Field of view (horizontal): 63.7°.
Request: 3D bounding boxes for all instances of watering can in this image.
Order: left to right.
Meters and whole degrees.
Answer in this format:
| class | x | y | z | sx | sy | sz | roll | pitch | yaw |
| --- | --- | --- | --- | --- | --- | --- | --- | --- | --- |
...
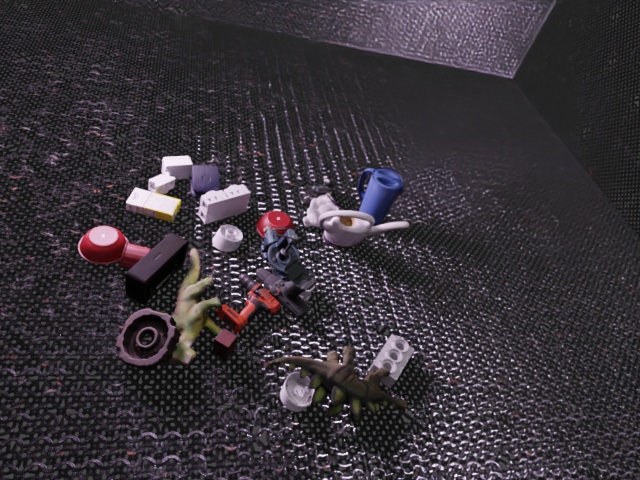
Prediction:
| class | x | y | z | sx | sy | sz | roll | pitch | yaw |
| --- | --- | --- | --- | --- | --- | --- | --- | --- | --- |
| watering can | 0.152 | -0.042 | 2.005 | 0.347 | 0.106 | 0.220 | 9 | -27 | -15 |

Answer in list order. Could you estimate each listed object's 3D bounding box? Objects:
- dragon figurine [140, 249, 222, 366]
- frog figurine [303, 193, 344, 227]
| class | x | y | z | sx | sy | sz | roll | pitch | yaw |
| --- | --- | --- | --- | --- | --- | --- | --- | --- | --- |
| dragon figurine | -0.441 | 0.210 | 1.602 | 0.244 | 0.418 | 0.119 | -14 | -39 | -22 |
| frog figurine | 0.006 | -0.106 | 2.100 | 0.159 | 0.135 | 0.125 | -39 | 28 | 6 |
